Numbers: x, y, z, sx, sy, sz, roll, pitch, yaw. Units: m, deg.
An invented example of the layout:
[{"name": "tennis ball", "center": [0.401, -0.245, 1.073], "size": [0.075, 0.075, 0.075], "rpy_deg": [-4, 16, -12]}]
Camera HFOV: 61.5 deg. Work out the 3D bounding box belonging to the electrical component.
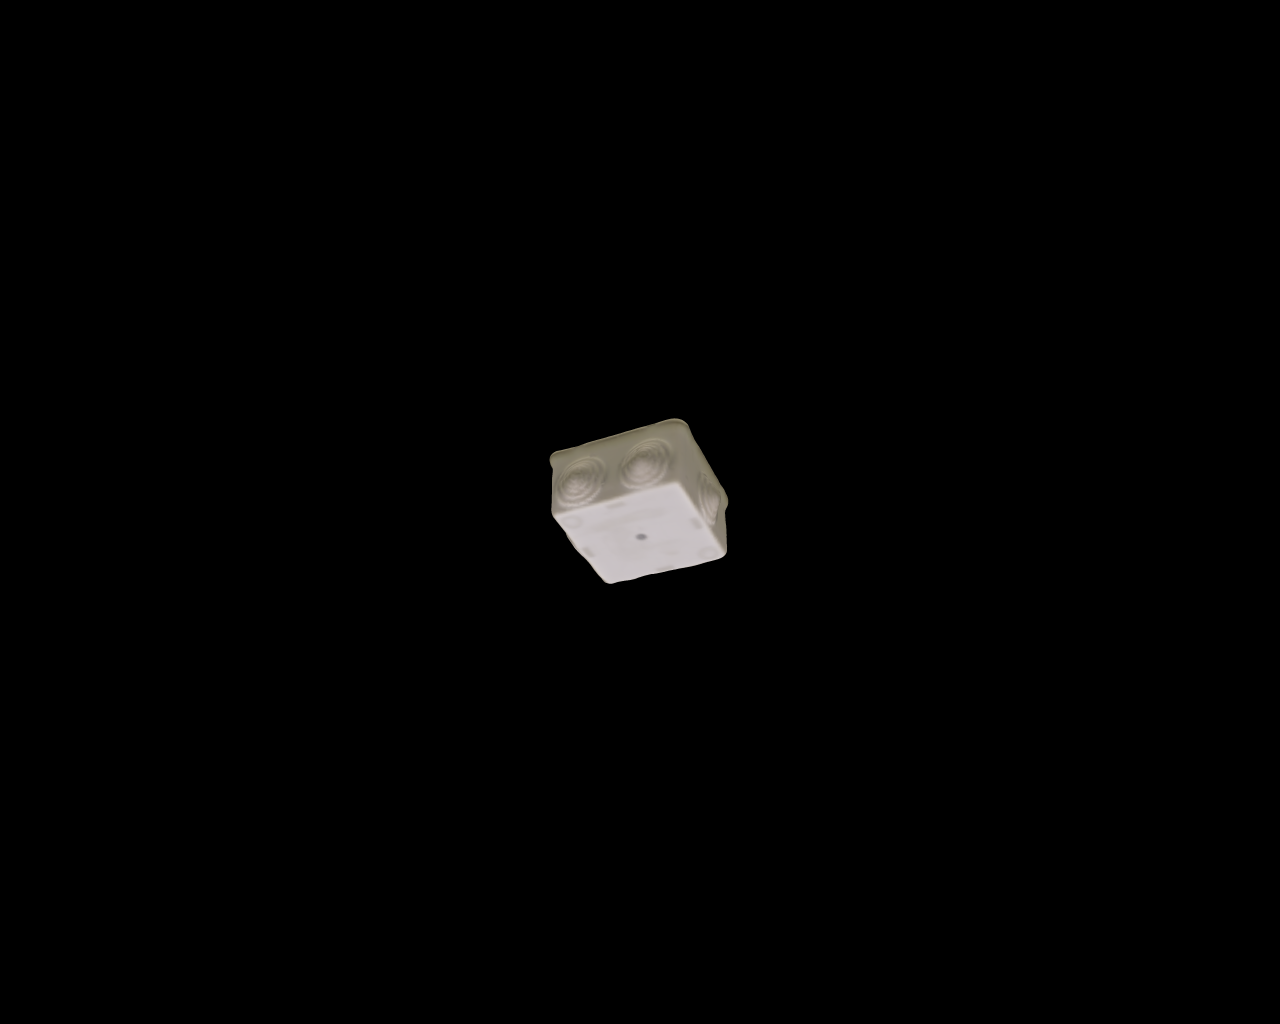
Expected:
[{"name": "electrical component", "center": [0.001, -0.003, 0.650], "size": [0.100, 0.048, 0.099], "rpy_deg": [-14, -40, 17]}]
